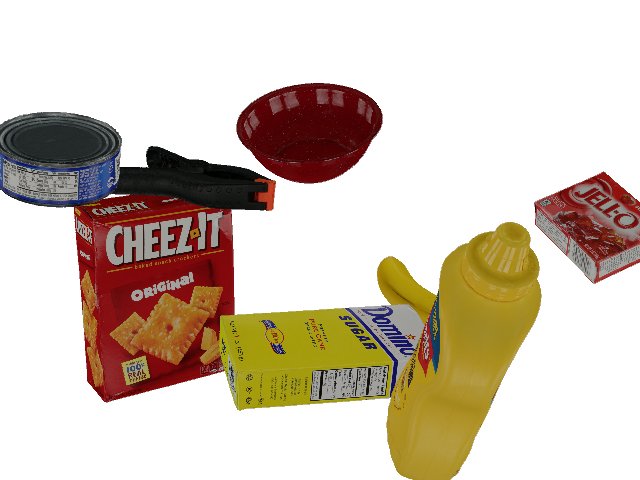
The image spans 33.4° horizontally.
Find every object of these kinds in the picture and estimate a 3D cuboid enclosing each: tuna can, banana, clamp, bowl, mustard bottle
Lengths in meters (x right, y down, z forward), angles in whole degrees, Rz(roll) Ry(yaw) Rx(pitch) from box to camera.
[{"bbox_3d":[-0.180,-0.056,0.732,0.086,0.034,0.086,6,29,-4],"label":"tuna can"},{"bbox_3d":[0.108,0.063,1.133,0.069,0.037,0.198,4,19,-37],"label":"banana"},{"bbox_3d":[-0.127,-0.054,0.986,0.172,0.039,0.120,12,26,29],"label":"clamp"},{"bbox_3d":[-0.011,-0.111,1.186,0.162,0.055,0.162,-3,38,2],"label":"bowl"},{"bbox_3d":[0.086,0.059,0.627,0.058,0.096,0.192,16,-42,2],"label":"mustard bottle"}]

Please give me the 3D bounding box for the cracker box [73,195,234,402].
[{"bbox_3d":[-0.180,0.057,1.187,0.163,0.214,0.072,-11,23,-29],"label":"cracker box"}]

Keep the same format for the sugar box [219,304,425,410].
[{"bbox_3d":[0.007,0.097,0.914,0.176,0.048,0.093,-5,29,-12],"label":"sugar box"}]

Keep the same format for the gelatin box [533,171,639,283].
[{"bbox_3d":[0.233,-0.013,0.893,0.073,0.030,0.089,-23,45,-14],"label":"gelatin box"}]
